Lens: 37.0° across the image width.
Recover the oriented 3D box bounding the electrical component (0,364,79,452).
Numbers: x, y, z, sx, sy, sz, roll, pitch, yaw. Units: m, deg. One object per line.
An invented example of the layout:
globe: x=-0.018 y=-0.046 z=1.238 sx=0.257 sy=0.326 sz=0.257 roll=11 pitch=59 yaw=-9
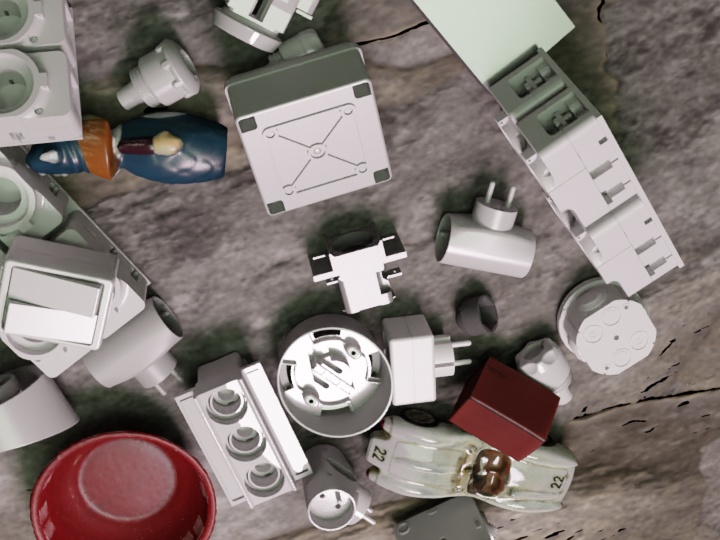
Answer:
electrical component: x=-0.294 y=0.123 z=0.901 sx=0.099 sy=0.099 sz=0.064 roll=-22 pitch=107 yaw=1

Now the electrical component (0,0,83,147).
electrical component: x=-0.305 y=-0.145 z=0.781 sx=0.186 sy=0.060 sz=0.105 roll=-6 pitch=79 yaw=-6

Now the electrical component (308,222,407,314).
electrical component: x=0.000 y=0.000 z=0.922 sx=0.081 sy=0.042 sz=0.063 roll=-15 pitch=115 yaw=-2

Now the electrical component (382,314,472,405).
electrical component: x=0.062 y=0.078 z=0.960 sx=0.077 sy=0.047 sz=0.065 roll=-6 pitch=113 yaw=-6

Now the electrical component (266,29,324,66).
electrical component: x=-0.057 y=-0.163 z=0.851 sx=0.061 sy=0.035 sz=0.035 roll=-27 pitch=113 yaw=5

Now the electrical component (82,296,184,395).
electrical component: x=-0.184 y=0.074 z=0.924 sx=0.077 sy=0.043 sz=0.079 roll=-34 pitch=113 yaw=6

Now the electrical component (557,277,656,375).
electrical component: x=0.223 y=0.051 z=0.971 sx=0.080 sy=0.051 sz=0.080 roll=-3 pitch=112 yaw=-7

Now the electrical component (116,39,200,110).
electrical component: x=-0.160 y=-0.147 z=0.838 sx=0.062 sy=0.048 sz=0.048 roll=-27 pitch=113 yaw=11

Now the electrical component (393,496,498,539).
electrical component: x=0.085 y=0.267 z=1.014 sx=0.100 sy=0.099 sz=0.048 roll=-25 pitch=126 yaw=2

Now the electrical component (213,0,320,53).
electrical component: x=-0.077 y=-0.203 z=0.820 sx=0.078 sy=0.058 sz=0.057 roll=24 pitch=104 yaw=-17

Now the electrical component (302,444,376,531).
electrical component: x=-0.017 y=0.207 z=0.985 sx=0.079 sy=0.077 sz=0.043 roll=38 pitch=102 yaw=-20

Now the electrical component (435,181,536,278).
electrical component: x=0.112 y=-0.037 z=0.922 sx=0.077 sy=0.044 sz=0.079 roll=10 pitch=110 yaw=-12

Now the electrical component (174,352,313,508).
electrical component: x=-0.102 y=0.139 z=0.952 sx=0.079 sy=0.063 sz=0.121 roll=-23 pitch=113 yaw=1

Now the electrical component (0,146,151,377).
electrical component: x=-0.272 y=-0.014 z=0.866 sx=0.105 sy=0.060 sz=0.186 roll=-37 pitch=112 yaw=7

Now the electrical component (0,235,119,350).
electrical component: x=-0.237 y=0.017 z=0.816 sx=0.096 sy=0.061 sz=0.061 roll=12 pitch=110 yaw=-13

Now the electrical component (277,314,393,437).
electrical component: x=-0.024 y=0.090 z=0.943 sx=0.099 sy=0.064 sz=0.099 roll=-3 pitch=112 yaw=-7

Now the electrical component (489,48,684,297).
electrical component: x=0.177 y=-0.071 z=0.857 sx=0.060 sy=0.105 sz=0.186 roll=-34 pitch=131 yaw=9

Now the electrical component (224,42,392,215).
electrical component: x=-0.039 y=-0.110 z=0.844 sx=0.109 sy=0.056 sz=0.108 roll=-17 pitch=138 yaw=-1

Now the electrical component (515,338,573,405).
electrical component: x=0.174 y=0.096 z=0.987 sx=0.043 sy=0.043 sz=0.062 roll=-33 pitch=114 yaw=6
